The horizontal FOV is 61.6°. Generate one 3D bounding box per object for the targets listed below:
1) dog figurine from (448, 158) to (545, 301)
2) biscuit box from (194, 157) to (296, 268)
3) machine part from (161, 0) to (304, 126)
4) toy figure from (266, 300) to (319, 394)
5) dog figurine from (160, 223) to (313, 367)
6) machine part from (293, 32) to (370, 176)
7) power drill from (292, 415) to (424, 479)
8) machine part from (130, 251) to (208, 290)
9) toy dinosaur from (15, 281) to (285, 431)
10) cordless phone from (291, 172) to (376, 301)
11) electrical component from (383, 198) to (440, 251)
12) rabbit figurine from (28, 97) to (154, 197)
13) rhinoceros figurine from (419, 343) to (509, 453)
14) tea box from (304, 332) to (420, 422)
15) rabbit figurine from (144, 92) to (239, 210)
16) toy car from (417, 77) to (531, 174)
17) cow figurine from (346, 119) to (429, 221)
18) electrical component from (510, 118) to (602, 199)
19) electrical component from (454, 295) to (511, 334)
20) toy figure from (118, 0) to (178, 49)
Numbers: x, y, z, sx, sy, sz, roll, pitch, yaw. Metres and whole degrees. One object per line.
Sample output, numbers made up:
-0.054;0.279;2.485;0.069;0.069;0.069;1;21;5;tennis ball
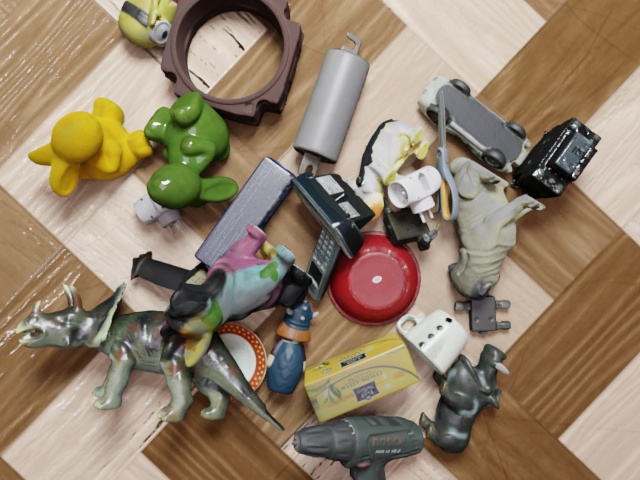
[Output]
0.242;-0.017;0.869;0.172;0.121;0.190;44;110;32;dog figurine
-0.118;-0.038;0.877;0.063;0.059;0.202;36;90;1;biscuit box
-0.139;-0.300;0.864;0.202;0.087;0.201;17;91;1;machine part
-0.049;0.171;0.879;0.058;0.064;0.154;10;84;38;toy figure
-0.130;0.092;0.808;0.219;0.191;0.109;-45;59;-9;dog figurine
0.019;-0.214;0.870;0.079;0.079;0.243;19;89;0;machine part
0.054;0.373;0.841;0.232;0.086;0.207;-1;94;-30;power drill
-0.237;0.057;0.876;0.139;0.084;0.039;15;122;8;machine part
-0.241;0.173;0.839;0.405;0.131;0.192;9;84;-2;toy dinosaur
-0.003;-0.003;0.867;0.089;0.184;0.147;-11;48;-36;cordless phone
0.148;-0.031;0.873;0.078;0.045;0.102;-6;64;-15;electrical component
-0.361;-0.149;0.821;0.162;0.173;0.122;-33;94;-4;rabbit figurine
0.238;0.256;0.873;0.112;0.073;0.190;25;90;1;rhinoceros figurine
0.063;0.216;0.861;0.170;0.098;0.068;-22;91;-2;tea box
-0.211;-0.112;0.834;0.121;0.159;0.170;-7;53;31;rabbit figurine
0.254;-0.189;0.882;0.202;0.056;0.073;38;83;-1;toy car
0.094;-0.117;0.870;0.098;0.068;0.167;33;88;34;cow figurine
0.370;-0.125;0.843;0.058;0.134;0.115;34;88;-1;electrical component
0.272;0.125;0.898;0.094;0.021;0.063;-1;91;-1;electrical component
-0.263;-0.398;0.866;0.089;0.082;0.180;21;98;22;toy figure
